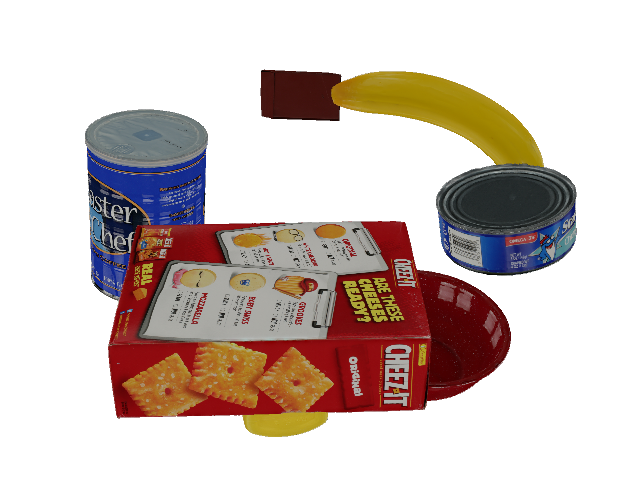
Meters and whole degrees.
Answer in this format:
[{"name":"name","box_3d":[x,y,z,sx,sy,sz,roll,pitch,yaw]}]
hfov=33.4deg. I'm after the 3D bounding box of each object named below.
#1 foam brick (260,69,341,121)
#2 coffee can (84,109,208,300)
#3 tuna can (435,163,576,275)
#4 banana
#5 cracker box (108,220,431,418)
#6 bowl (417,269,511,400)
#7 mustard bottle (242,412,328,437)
[{"name":"foam brick","box_3d":[-0.022,-0.158,1.160,0.078,0.051,0.053,0,11,-18]},{"name":"coffee can","box_3d":[-0.151,-0.030,0.931,0.103,0.140,0.103,3,30,-2]},{"name":"tuna can","box_3d":[0.116,-0.014,0.666,0.086,0.034,0.086,-8,30,4]},{"name":"banana","box_3d":[0.107,-0.091,0.857,0.198,0.069,0.037,32,2,-1]},{"name":"cracker box","box_3d":[-0.036,0.054,0.779,0.213,0.072,0.164,-1,30,-2]},{"name":"bowl","box_3d":[0.092,0.097,0.992,0.162,0.055,0.162,2,38,-2]},{"name":"mustard bottle","box_3d":[-0.055,0.151,1.262,0.096,0.058,0.192,-8,30,-9]}]
